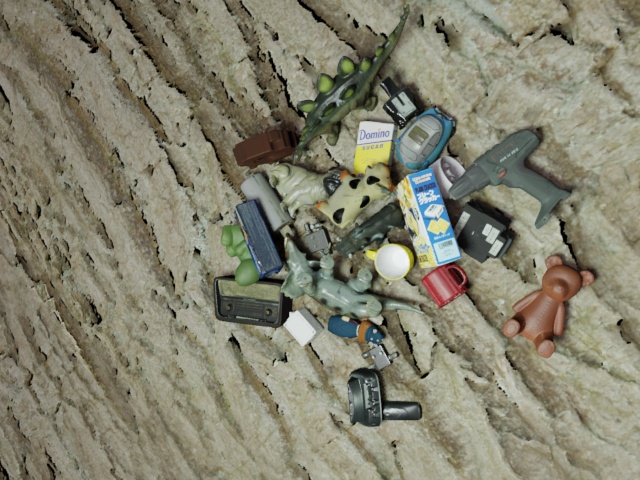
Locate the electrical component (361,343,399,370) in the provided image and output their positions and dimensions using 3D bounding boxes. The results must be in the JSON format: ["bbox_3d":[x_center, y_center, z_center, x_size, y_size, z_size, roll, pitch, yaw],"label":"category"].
[{"bbox_3d":[0.158,0.304,1.411,0.094,0.021,0.063,-32,80,24],"label":"electrical component"}]

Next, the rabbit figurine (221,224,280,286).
[{"bbox_3d":[-0.192,0.050,1.498,0.159,0.121,0.170,-4,64,-8],"label":"rabbit figurine"}]

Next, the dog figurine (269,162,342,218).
[{"bbox_3d":[-0.027,-0.167,1.435,0.191,0.121,0.172,-27,85,10],"label":"dog figurine"}]

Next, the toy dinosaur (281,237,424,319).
[{"bbox_3d":[0.055,0.137,1.391,0.405,0.192,0.131,28,70,7],"label":"toy dinosaur"}]

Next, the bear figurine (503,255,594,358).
[{"bbox_3d":[0.506,0.140,1.182,0.120,0.132,0.195,34,113,18],"label":"bear figurine"}]

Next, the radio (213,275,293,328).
[{"bbox_3d":[-0.193,0.174,1.537,0.230,0.073,0.131,3,95,25],"label":"radio"}]

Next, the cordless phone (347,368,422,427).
[{"bbox_3d":[0.167,0.409,1.394,0.184,0.088,0.146,-5,91,14],"label":"cordless phone"}]

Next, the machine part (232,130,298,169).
[{"bbox_3d":[-0.142,-0.241,1.435,0.179,0.179,0.056,-17,88,25],"label":"machine part"}]

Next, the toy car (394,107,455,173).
[{"bbox_3d":[0.247,-0.239,1.289,0.109,0.103,0.161,43,111,15],"label":"toy car"}]

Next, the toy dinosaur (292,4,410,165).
[{"bbox_3d":[0.067,-0.361,1.311,0.105,0.198,0.471,47,112,12],"label":"toy dinosaur"}]

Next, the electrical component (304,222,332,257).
[{"bbox_3d":[-0.003,-0.003,1.452,0.078,0.045,0.102,-15,87,24],"label":"electrical component"}]

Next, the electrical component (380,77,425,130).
[{"bbox_3d":[0.190,-0.337,1.313,0.075,0.048,0.119,-42,89,0],"label":"electrical component"}]

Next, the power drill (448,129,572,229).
[{"bbox_3d":[0.433,-0.118,1.200,0.207,0.086,0.232,43,87,16],"label":"power drill"}]

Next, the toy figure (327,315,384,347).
[{"bbox_3d":[0.097,0.234,1.415,0.155,0.064,0.058,11,60,19],"label":"toy figure"}]

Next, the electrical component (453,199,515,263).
[{"bbox_3d":[0.378,-0.015,1.253,0.134,0.058,0.114,36,126,19],"label":"electrical component"}]

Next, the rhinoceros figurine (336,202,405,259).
[{"bbox_3d":[0.127,-0.019,1.355,0.190,0.112,0.073,-35,81,15],"label":"rhinoceros figurine"}]

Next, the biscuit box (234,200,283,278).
[{"bbox_3d":[-0.165,-0.002,1.428,0.063,0.059,0.202,-20,80,-17],"label":"biscuit box"}]

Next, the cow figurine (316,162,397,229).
[{"bbox_3d":[0.099,-0.111,1.322,0.127,0.085,0.195,46,104,22],"label":"cow figurine"}]

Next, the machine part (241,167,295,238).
[{"bbox_3d":[-0.148,-0.099,1.496,0.079,0.079,0.243,-40,78,22],"label":"machine part"}]
